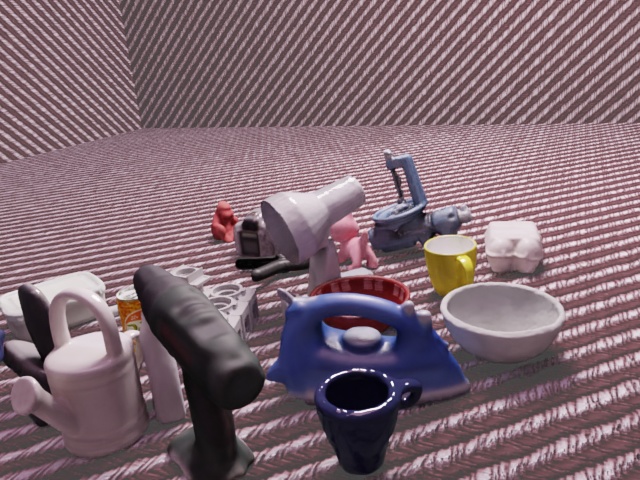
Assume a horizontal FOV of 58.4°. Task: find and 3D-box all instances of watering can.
[{"bbox_3d":[-0.270,0.150,0.669,0.101,0.194,0.173,-3,20,5],"label":"watering can"}]

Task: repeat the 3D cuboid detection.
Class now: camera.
[{"bbox_3d":[-0.101,-0.025,1.267,0.142,0.101,0.137,6,22,26],"label":"camera"}]

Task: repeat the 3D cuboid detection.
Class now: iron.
[{"bbox_3d":[0.062,0.128,0.737,0.258,0.141,0.119,0,20,11],"label":"iron"}]

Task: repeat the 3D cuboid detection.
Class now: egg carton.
[{"bbox_3d":[0.373,0.011,1.108,0.107,0.069,0.150,0,20,14],"label":"egg carton"}]

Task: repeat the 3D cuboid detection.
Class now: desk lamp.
[{"bbox_3d":[0.009,0.004,0.992,0.204,0.214,0.117,-15,22,-26],"label":"desk lamp"}]

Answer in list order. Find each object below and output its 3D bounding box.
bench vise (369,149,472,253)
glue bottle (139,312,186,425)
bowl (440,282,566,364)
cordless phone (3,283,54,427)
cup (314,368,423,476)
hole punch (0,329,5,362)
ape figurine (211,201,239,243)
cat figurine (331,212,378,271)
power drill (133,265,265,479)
[{"bbox_3d":[0.200,-0.080,1.178,0.207,0.220,0.121,-4,20,3],"label":"bench vise"},{"bbox_3d":[-0.203,0.139,0.716,0.037,0.173,0.078,-13,21,-22],"label":"glue bottle"},{"bbox_3d":[0.253,0.125,0.805,0.167,0.075,0.167,-4,19,2],"label":"bowl"},{"bbox_3d":[-0.365,0.132,0.754,0.147,0.185,0.094,12,26,39],"label":"cordless phone"},{"bbox_3d":[0.055,0.197,0.614,0.118,0.095,0.091,-9,20,-13],"label":"cup"},{"bbox_3d":[-0.541,0.159,0.857,0.108,0.091,0.101,-5,20,-2],"label":"hole punch"},{"bbox_3d":[-0.228,-0.047,1.371,0.078,0.092,0.075,-21,26,-39],"label":"ape figurine"},{"bbox_3d":[0.060,-0.009,1.160,0.067,0.118,0.127,-15,22,-27],"label":"cat figurine"},{"bbox_3d":[-0.135,0.149,0.622,0.076,0.208,0.228,-19,24,-35],"label":"power drill"}]
